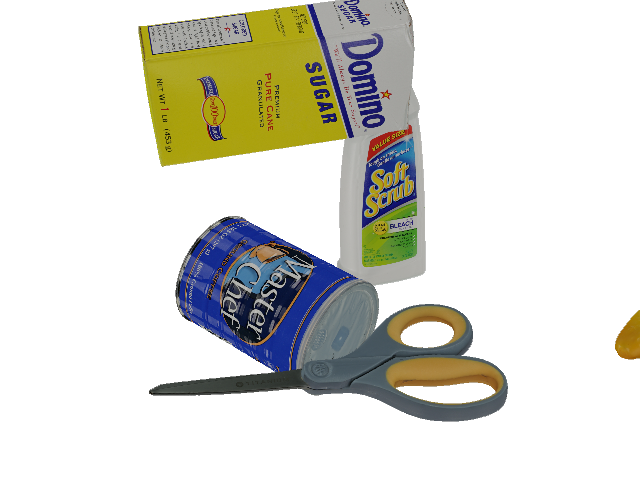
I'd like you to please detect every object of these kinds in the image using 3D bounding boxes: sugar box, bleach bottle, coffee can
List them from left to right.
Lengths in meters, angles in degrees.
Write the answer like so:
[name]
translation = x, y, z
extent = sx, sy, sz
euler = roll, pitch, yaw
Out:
[coffee can]
translation = -0.037, 0.053, 0.899
extent = 0.140, 0.103, 0.102
euler = 27, 14, 29
[sugar box]
translation = -0.027, -0.107, 0.715
extent = 0.176, 0.048, 0.093
euler = -8, -42, -5
[bleach bottle]
translation = 0.062, -0.078, 1.167
extent = 0.102, 0.251, 0.068
euler = -10, 23, -12

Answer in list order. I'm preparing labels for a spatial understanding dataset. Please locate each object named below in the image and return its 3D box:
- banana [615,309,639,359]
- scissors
[banana]
translation = 0.299, 0.050, 0.744
extent = 0.198, 0.037, 0.069
euler = -2, 33, 1
[scissors]
translation = 0.009, 0.067, 0.627
extent = 0.202, 0.016, 0.096
euler = 6, 38, 4
